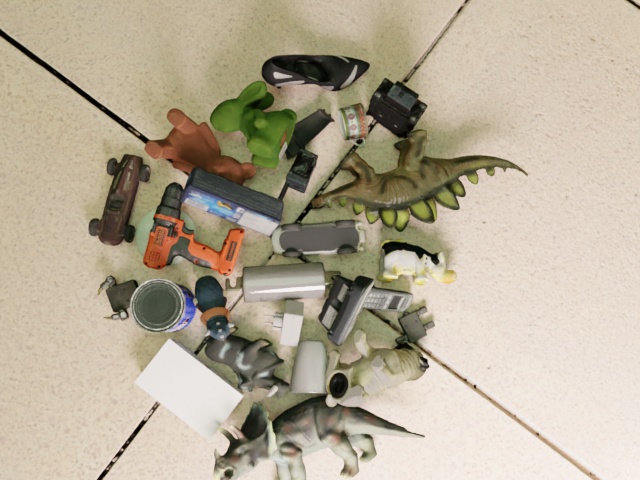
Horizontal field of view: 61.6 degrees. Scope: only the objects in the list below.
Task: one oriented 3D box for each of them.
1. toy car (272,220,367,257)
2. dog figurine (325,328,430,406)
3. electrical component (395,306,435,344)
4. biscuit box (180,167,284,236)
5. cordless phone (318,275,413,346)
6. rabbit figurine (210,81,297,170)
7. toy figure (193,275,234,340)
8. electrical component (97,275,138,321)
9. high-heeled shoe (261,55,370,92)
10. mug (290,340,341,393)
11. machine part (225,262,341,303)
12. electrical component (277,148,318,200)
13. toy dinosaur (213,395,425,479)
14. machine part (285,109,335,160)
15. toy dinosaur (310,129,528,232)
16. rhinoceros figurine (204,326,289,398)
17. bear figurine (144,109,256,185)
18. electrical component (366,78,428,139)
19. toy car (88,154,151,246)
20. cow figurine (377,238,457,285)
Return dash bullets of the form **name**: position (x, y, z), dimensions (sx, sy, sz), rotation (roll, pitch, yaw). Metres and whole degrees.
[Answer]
- **toy car**: position (-0.002, -0.003, 1.141), dimensions (0.202, 0.056, 0.073), rotation (-4, 90, 4)
- **dog figurine**: position (0.116, 0.277, 1.079), dimensions (0.172, 0.190, 0.121), rotation (-42, 45, 19)
- **electrical component**: position (0.197, 0.184, 1.151), dimensions (0.094, 0.021, 0.063), rotation (-26, 83, -7)
- **biscuit box**: position (-0.179, -0.078, 1.104), dimensions (0.202, 0.059, 0.063), rotation (22, 47, -19)
- **cordless phone**: position (0.103, 0.150, 1.122), dimensions (0.184, 0.089, 0.146), rotation (12, 110, -35)
- **rabbit figurine**: position (-0.146, -0.253, 1.129), dimensions (0.170, 0.121, 0.159), rotation (24, 87, 7)
- **toy figure**: position (-0.210, 0.139, 1.069), dimensions (0.064, 0.057, 0.155), rotation (-32, 51, 8)
- **electrical component**: position (-0.411, 0.121, 1.109), dimensions (0.078, 0.045, 0.102), rotation (-16, 83, -5)
- **high-heeled shoe**: position (-0.005, -0.380, 1.165), dimensions (0.249, 0.145, 0.086), rotation (-16, 84, -5)
- **mug**: position (-0.007, 0.259, 1.099), dimensions (0.110, 0.080, 0.107), rotation (1, 75, -6)
- **machine part**: position (-0.075, 0.088, 1.120), dimensions (0.243, 0.079, 0.079), rotation (-3, 81, -5)
- **electrical component**: position (-0.048, -0.130, 1.159), dimensions (0.048, 0.075, 0.119), rotation (22, 76, 1)
- **toy dinosaur**: position (-0.011, 0.380, 1.065), dimensions (0.405, 0.131, 0.192), rotation (-19, 83, -13)
- **machine part**: position (-0.034, -0.243, 1.197), dimensions (0.139, 0.039, 0.084), rotation (-34, 80, -7)
- **toy dinosaur**: position (0.207, -0.129, 1.166), dimensions (0.472, 0.105, 0.198), rotation (-18, 90, 3)
- **rhinoceros figurine**: position (-0.144, 0.247, 1.093), dimensions (0.190, 0.073, 0.112), rotation (31, 79, 2)
- **bear figurine**: position (-0.244, -0.167, 1.128), dimensions (0.196, 0.132, 0.120), rotation (42, 100, 8)
- **electrical component**: position (0.166, -0.286, 1.168), dimensions (0.115, 0.134, 0.058), rotation (32, 80, 4)
- **toy car**: position (-0.424, -0.087, 1.139), dimensions (0.089, 0.053, 0.202), rotation (13, 82, 1)
- **cow figurine**: position (0.210, 0.048, 1.154), dimensions (0.167, 0.068, 0.098), rotation (5, 75, -4)
